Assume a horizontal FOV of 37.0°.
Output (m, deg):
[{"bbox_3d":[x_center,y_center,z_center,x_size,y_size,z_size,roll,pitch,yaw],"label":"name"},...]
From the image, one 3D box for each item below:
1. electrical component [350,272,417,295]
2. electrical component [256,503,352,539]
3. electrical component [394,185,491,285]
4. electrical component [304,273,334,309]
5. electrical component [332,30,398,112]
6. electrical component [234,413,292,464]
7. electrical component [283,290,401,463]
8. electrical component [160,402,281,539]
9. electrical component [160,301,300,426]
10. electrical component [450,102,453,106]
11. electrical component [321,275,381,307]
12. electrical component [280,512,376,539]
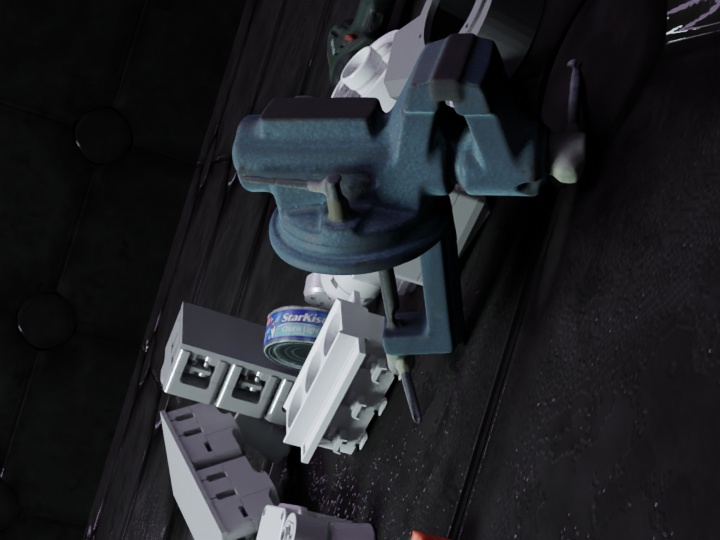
[{"bbox_3d":[0.033,-0.055,0.885,0.108,0.056,0.108,-96,27,-54],"label":"electrical component"},{"bbox_3d":[-0.054,0.247,0.860,0.078,0.057,0.113,154,132,-69],"label":"electrical component"},{"bbox_3d":[0.049,-0.032,0.793,0.061,0.061,0.096,-102,32,-60],"label":"electrical component"},{"bbox_3d":[-0.030,0.006,1.056,0.045,0.045,0.055,138,145,-62],"label":"electrical component"},{"bbox_3d":[0.017,-0.170,0.984,0.108,0.060,0.108,-40,26,24],"label":"electrical component"},{"bbox_3d":[-0.099,0.166,1.085,0.044,0.065,0.044,-57,2,3],"label":"electrical component"},{"bbox_3d":[-0.011,0.090,0.869,0.078,0.063,0.121,-96,27,-54],"label":"electrical component"},{"bbox_3d":[-0.124,0.215,0.997,0.186,0.060,0.105,-134,35,-53],"label":"electrical component"},{"bbox_3d":[-0.111,0.097,1.042,0.089,0.150,0.061,-108,39,-64],"label":"electrical component"},{"bbox_3d":[0.073,-0.101,0.767,0.077,0.079,0.043,-92,-17,-50],"label":"electrical component"},{"bbox_3d":[0.000,0.000,0.944,0.047,0.055,0.055,-49,28,48],"label":"electrical component"},{"bbox_3d":[-0.027,0.203,0.796,0.044,0.065,0.044,-163,90,-75],"label":"electrical component"}]
